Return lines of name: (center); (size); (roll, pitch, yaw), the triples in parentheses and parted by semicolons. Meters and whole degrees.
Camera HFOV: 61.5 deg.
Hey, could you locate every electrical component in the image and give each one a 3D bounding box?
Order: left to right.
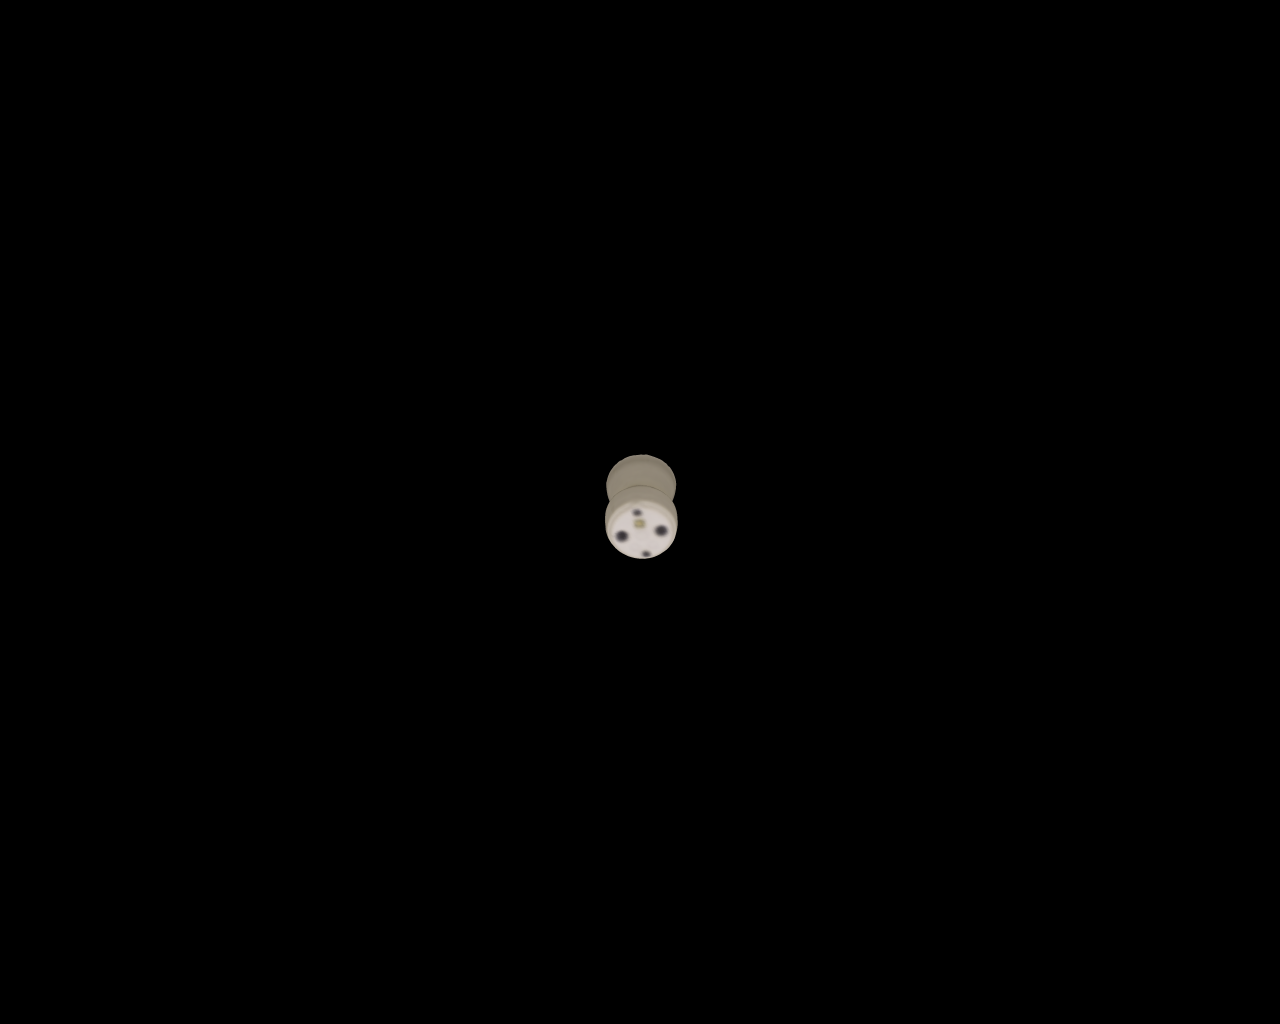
electrical component: (0.001, -0.003, 0.650); (0.045, 0.044, 0.055); (0, 34, 0)
